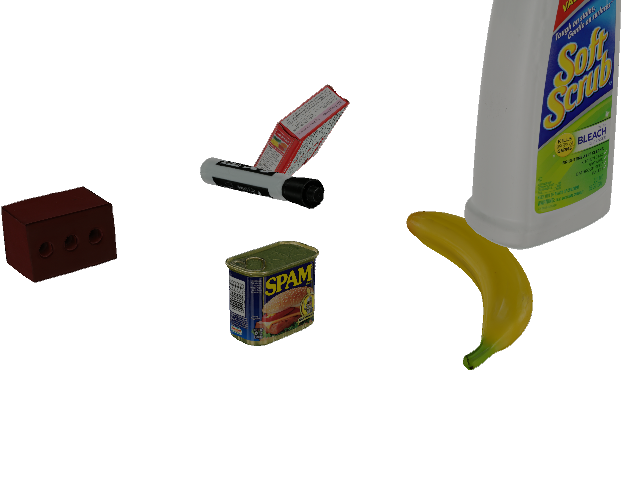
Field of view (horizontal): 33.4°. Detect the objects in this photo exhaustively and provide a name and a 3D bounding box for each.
[{"bbox_3d":[-0.217,-0.006,0.886,0.078,0.053,0.051,-18,31,-33],"label":"foam brick"},{"bbox_3d":[0.144,-0.125,0.680,0.102,0.251,0.068,-19,32,-26],"label":"bleach bottle"},{"bbox_3d":[-0.020,-0.094,0.975,0.089,0.030,0.073,-45,-7,-44],"label":"gelatin box"},{"bbox_3d":[-0.050,0.055,1.125,0.058,0.084,0.101,18,26,40],"label":"can of meat"},{"bbox_3d":[-0.039,-0.039,0.704,0.020,0.020,0.121,0,10,-40],"label":"marker"},{"bbox_3d":[0.121,0.024,0.830,0.069,0.037,0.198,-7,32,-6],"label":"banana"}]
